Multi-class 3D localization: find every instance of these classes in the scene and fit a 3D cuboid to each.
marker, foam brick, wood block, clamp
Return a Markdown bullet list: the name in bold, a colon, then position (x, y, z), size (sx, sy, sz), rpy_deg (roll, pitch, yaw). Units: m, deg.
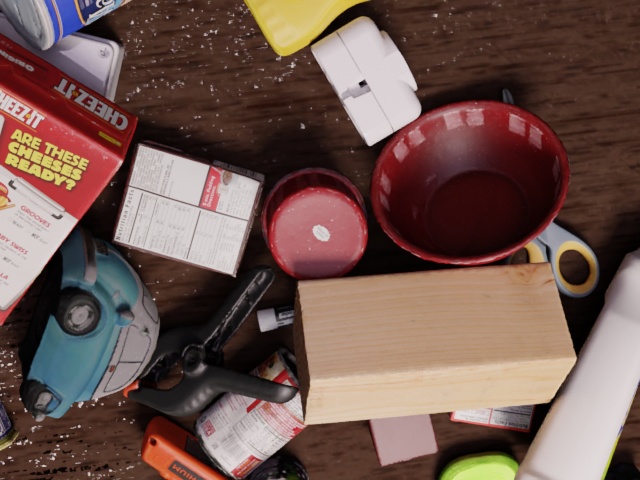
- **marker**: position (0.005, 0.059, 0.936), size (0.121, 0.020, 0.020), rpy_deg (-12, 100, 0)
- **foam brick**: position (0.068, 0.155, 0.925), size (0.053, 0.078, 0.051), rpy_deg (-13, 99, 0)
- **wood block**: position (0.086, 0.084, 0.861), size (0.206, 0.090, 0.091), rpy_deg (-4, 58, -7)
- **clamp**: position (-0.095, 0.092, 0.908), size (0.172, 0.039, 0.120), rpy_deg (-15, 60, 26)

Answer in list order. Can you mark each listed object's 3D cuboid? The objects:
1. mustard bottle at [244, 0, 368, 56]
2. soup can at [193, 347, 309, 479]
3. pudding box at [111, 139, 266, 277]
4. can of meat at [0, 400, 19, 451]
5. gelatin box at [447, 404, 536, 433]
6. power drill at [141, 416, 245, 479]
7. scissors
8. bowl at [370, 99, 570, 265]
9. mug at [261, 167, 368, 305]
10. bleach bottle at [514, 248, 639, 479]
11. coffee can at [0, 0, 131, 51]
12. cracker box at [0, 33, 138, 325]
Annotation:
- **mustard bottle**: position (0.025, -0.237, 0.864), size (0.191, 0.058, 0.096), rpy_deg (-30, 85, 2)
- **soup can**: position (-0.051, 0.151, 0.925), size (0.102, 0.068, 0.068), rpy_deg (-41, 99, 5)
- **pudding box**: position (-0.112, -0.027, 0.907), size (0.113, 0.039, 0.090), rpy_deg (17, 99, -3)
- **can of meat**: position (-0.326, 0.152, 0.921), size (0.102, 0.057, 0.084), rpy_deg (-20, 98, 1)
- **gelatin box**: position (0.157, 0.121, 0.947), size (0.073, 0.030, 0.089), rpy_deg (9, 103, -4)
- **power drill**: position (-0.169, 0.252, 0.946), size (0.184, 0.057, 0.188), rpy_deg (34, 100, -11)
- **scissors**: position (0.200, -0.029, 0.929), size (0.096, 0.016, 0.202), rpy_deg (1, 100, -4)
- **bowl**: position (0.125, -0.037, 0.881), size (0.162, 0.055, 0.162), rpy_deg (-8, 56, 13)
- **mug**: position (-0.006, 0.001, 0.893), size (0.093, 0.081, 0.117), rpy_deg (12, 99, -4)
- **bleach bottle**: position (0.244, 0.105, 0.899), size (0.068, 0.102, 0.251), rpy_deg (24, 85, 15)
- **coffee can**: position (-0.178, -0.223, 0.813), size (0.140, 0.103, 0.103), rpy_deg (-35, 100, -21)
- **cracker box**: position (-0.266, -0.051, 0.828), size (0.164, 0.072, 0.214), rpy_deg (31, 124, -18)
